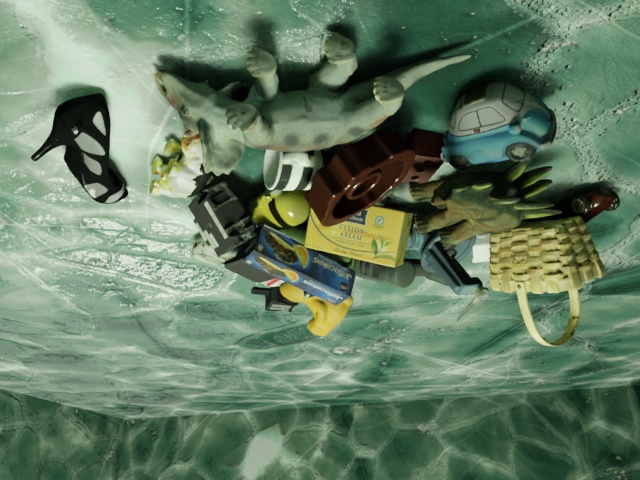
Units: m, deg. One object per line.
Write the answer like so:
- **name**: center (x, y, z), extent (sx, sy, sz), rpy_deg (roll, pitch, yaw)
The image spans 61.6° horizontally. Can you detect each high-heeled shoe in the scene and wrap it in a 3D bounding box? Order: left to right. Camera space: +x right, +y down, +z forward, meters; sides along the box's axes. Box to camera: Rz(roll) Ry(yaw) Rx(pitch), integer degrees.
- **high-heeled shoe**: center (-0.341, -0.142, 0.855), extent (0.145, 0.086, 0.248), rpy_deg (-38, 165, 4)

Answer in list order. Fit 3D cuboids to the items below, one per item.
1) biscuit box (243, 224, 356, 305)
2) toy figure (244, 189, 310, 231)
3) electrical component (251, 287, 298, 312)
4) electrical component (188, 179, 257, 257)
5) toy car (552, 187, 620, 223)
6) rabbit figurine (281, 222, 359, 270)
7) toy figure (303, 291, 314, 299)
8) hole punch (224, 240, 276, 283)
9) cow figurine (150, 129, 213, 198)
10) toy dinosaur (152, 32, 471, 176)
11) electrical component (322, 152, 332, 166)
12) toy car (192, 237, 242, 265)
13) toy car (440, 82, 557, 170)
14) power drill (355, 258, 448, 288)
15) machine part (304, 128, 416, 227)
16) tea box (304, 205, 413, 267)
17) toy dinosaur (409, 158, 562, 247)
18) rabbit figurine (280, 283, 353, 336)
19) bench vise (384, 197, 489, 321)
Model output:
- **biscuit box**: center (-0.034, 0.048, 0.976), extent (0.202, 0.059, 0.063), rpy_deg (26, 148, -16)
- **toy figure**: center (-0.091, -0.048, 0.989), extent (0.089, 0.082, 0.180), rpy_deg (44, 133, -17)
- **electrical component**: center (-0.122, 0.155, 1.428), extent (0.119, 0.048, 0.075), rpy_deg (9, 151, -21)
- **electrical component**: center (-0.178, -0.036, 0.963), extent (0.058, 0.115, 0.134), rpy_deg (-30, -176, -29)
- **toy car**: center (0.490, -0.041, 1.054), extent (0.089, 0.053, 0.202), rpy_deg (-12, 158, -21)
- **rabbit figurine**: center (-0.002, -0.003, 1.088), extent (0.170, 0.121, 0.159), rpy_deg (14, 162, 11)
- **toy figure**: center (-0.002, 0.080, 1.227), extent (0.058, 0.064, 0.154), rpy_deg (32, 132, 16)
- **hole punch**: center (-0.120, 0.025, 1.111), extent (0.116, 0.092, 0.142), rpy_deg (-14, 144, 39)
- **cow figurine**: center (-0.205, -0.120, 0.868), extent (0.098, 0.068, 0.167), rpy_deg (12, 154, -35)
- **toy dinosaur**: center (-0.016, -0.174, 0.729), extent (0.405, 0.131, 0.192), rpy_deg (-5, 171, -9)
- **electrical component**: center (0.029, -0.114, 0.915), extent (0.078, 0.045, 0.102), rpy_deg (28, 150, 7)
- **toy car**: center (-0.183, 0.037, 1.185), extent (0.201, 0.056, 0.073), rpy_deg (21, 146, -35)
- **toy car**: center (0.243, -0.170, 0.763), extent (0.162, 0.109, 0.102), rpy_deg (-6, 129, 34)
- **power drill**: center (0.168, 0.051, 1.163), extent (0.207, 0.086, 0.232), rpy_deg (8, -177, -24)
- **machine part**: center (0.060, -0.094, 0.814), extent (0.179, 0.056, 0.179), rpy_deg (-31, 165, -9)
- **tea box**: center (0.067, -0.018, 0.935), extent (0.170, 0.098, 0.068), rpy_deg (11, -173, 23)
- **toy dinosaur**: center (0.285, -0.056, 0.884), extent (0.199, 0.105, 0.471), rpy_deg (-12, 174, 30)
- **rabbit figurine**: center (-0.015, 0.144, 1.344), extent (0.173, 0.122, 0.162), rpy_deg (31, 141, -15)
- **bench vise**: center (0.216, 0.023, 0.996), extent (0.223, 0.241, 0.128), rpy_deg (2, 130, -34)
